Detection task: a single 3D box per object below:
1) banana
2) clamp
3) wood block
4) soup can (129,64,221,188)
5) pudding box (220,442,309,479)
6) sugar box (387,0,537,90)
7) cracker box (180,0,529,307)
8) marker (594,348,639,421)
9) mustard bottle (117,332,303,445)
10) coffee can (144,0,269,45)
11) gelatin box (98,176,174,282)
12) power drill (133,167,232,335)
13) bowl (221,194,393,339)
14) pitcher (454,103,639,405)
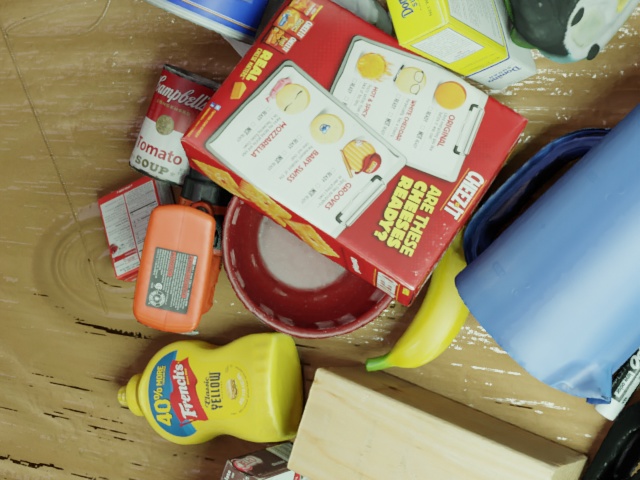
[{"bbox_3d":[0.096,0.023,0.870,0.069,0.037,0.198,18,88,8],"label":"banana"},{"bbox_3d":[0.250,0.135,0.734,0.036,0.164,0.210,30,114,-12],"label":"clamp"},{"bbox_3d":[0.091,0.176,0.839,0.206,0.090,0.090,20,96,31],"label":"wood block"},{"bbox_3d":[-0.134,-0.108,1.012,0.069,0.068,0.102,28,101,30],"label":"soup can"},{"bbox_3d":[-0.053,0.227,0.910,0.039,0.113,0.090,25,99,26],"label":"pudding box"},{"bbox_3d":[0.104,-0.176,0.808,0.048,0.176,0.093,-21,75,26],"label":"sugar box"},{"bbox_3d":[0.026,-0.075,0.834,0.214,0.072,0.164,33,78,10],"label":"cracker box"},{"bbox_3d":[0.245,0.081,0.794,0.020,0.020,0.121,38,105,28],"label":"marker"},{"bbox_3d":[-0.109,0.139,0.983,0.192,0.058,0.096,-8,83,31],"label":"mustard bottle"},{"bbox_3d":[-0.078,-0.248,0.896,0.103,0.102,0.140,29,101,30],"label":"coffee can"},{"bbox_3d":[-0.175,-0.012,1.052,0.073,0.030,0.089,-23,75,26],"label":"gelatin box"},{"bbox_3d":[-0.109,-0.007,0.925,0.057,0.187,0.184,10,101,1],"label":"power drill"},{"bbox_3d":[-0.006,0.001,0.906,0.162,0.055,0.162,0,92,-10],"label":"bowl"},{"bbox_3d":[0.216,-0.016,0.763,0.149,0.145,0.243,42,105,1],"label":"pitcher"}]
